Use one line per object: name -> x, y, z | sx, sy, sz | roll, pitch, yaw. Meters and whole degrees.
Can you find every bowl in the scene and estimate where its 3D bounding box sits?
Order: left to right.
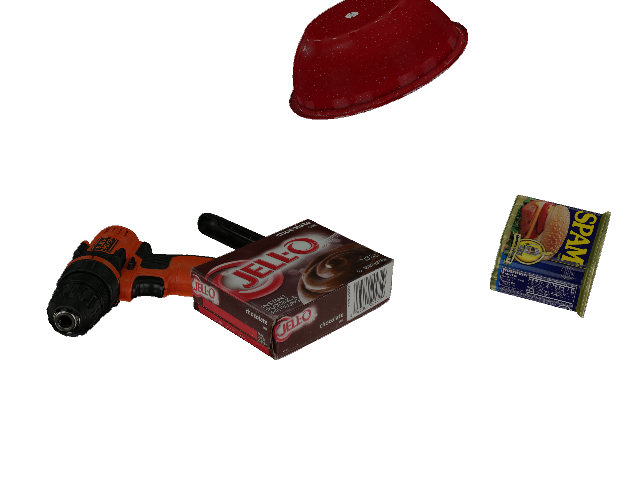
bowl -> 0.038, -0.166, 0.890 | 0.162, 0.055, 0.162 | -20, 28, 11

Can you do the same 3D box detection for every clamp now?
clamp -> -0.035, 0.028, 1.134 | 0.210, 0.036, 0.164 | 16, 18, -6

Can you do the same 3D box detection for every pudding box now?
pudding box -> -0.019, 0.031, 0.738 | 0.113, 0.039, 0.090 | -22, 35, -38

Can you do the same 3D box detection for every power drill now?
power drill -> -0.128, 0.042, 0.920 | 0.187, 0.057, 0.184 | 9, 21, 0

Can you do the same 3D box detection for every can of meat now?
can of meat -> 0.203, 0.010, 0.943 | 0.084, 0.057, 0.102 | 14, 46, 16
